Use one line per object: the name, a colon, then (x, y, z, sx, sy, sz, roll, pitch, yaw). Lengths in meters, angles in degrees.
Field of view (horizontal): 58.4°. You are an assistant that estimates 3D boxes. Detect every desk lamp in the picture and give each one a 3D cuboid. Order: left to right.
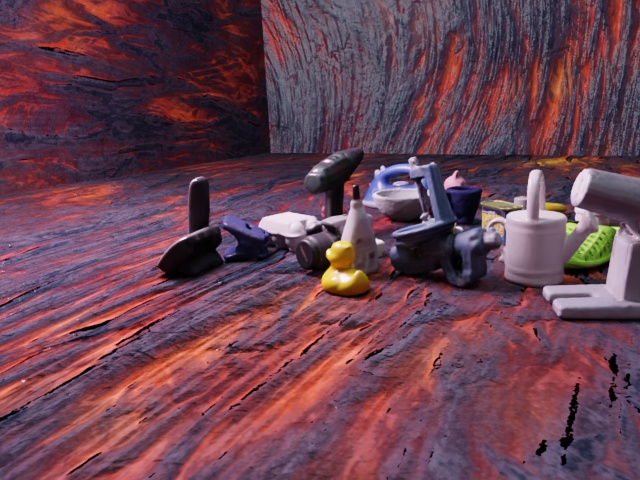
desk lamp: (0.443, 0.001, 0.830, 0.203, 0.214, 0.118, -1, 14, 5)

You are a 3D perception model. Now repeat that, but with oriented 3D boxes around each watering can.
watering can: (0.382, -0.024, 0.991, 0.172, 0.194, 0.101, -1, 14, 8)

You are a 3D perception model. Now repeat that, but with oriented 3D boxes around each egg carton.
egg carton: (-0.069, -0.020, 1.328, 0.107, 0.069, 0.149, -15, 18, -42)

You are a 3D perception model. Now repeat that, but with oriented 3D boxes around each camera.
camera: (0.010, 0.004, 1.143, 0.137, 0.101, 0.142, -14, 17, -38)

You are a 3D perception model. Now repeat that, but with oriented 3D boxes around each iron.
iron: (0.237, -0.165, 1.719, 0.257, 0.141, 0.119, 6, 16, 33)

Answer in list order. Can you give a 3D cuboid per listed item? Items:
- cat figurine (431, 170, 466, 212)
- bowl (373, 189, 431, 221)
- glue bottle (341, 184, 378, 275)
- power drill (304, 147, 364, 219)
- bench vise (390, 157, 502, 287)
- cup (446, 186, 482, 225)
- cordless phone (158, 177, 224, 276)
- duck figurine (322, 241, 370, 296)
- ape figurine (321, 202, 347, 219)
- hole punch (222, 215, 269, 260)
cat figurine: (0.373, -0.139, 1.635, 0.128, 0.118, 0.067, -15, 18, -42)
bowl: (0.228, -0.094, 1.567, 0.167, 0.075, 0.167, -2, 13, 1)
glue bottle: (0.071, -0.018, 1.069, 0.078, 0.173, 0.037, -12, 17, -35)
power drill: (0.045, -0.112, 1.390, 0.075, 0.208, 0.230, 6, 16, 31)
bench vise: (0.222, -0.037, 1.020, 0.206, 0.220, 0.122, 3, 15, 23)
cup: (0.357, -0.086, 1.467, 0.118, 0.095, 0.091, -7, 14, -17)
cordless phone: (-0.264, -0.030, 1.155, 0.094, 0.185, 0.148, 2, 14, 18)
duck figurine: (0.043, 0.045, 0.997, 0.078, 0.086, 0.104, -11, 16, -30)
ape figurine: (0.038, -0.095, 1.569, 0.078, 0.092, 0.076, -10, 16, -29)
hole punch: (-0.162, -0.010, 1.254, 0.101, 0.091, 0.108, -3, 14, -3)
